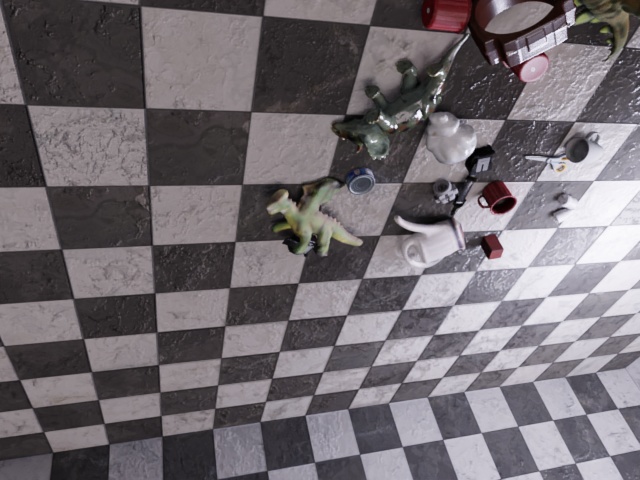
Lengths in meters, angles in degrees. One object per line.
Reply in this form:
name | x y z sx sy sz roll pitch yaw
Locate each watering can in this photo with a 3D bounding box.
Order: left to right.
watering can | 0.379 -0.011 1.763 0.224 0.106 0.341 -24 142 6

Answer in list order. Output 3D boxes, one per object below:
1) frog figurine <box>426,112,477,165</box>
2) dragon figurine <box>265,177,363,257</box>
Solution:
frog figurine | 0.361 -0.287 1.426 0.137 0.125 0.157 -5 156 17
dragon figurine | 0.005 -0.079 1.566 0.411 0.124 0.238 1 130 -34
